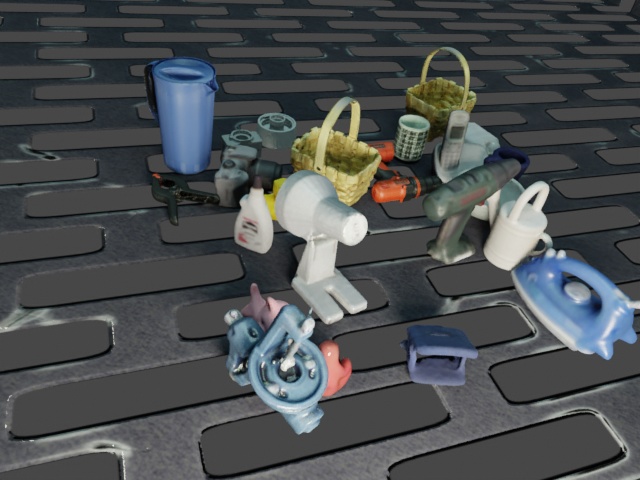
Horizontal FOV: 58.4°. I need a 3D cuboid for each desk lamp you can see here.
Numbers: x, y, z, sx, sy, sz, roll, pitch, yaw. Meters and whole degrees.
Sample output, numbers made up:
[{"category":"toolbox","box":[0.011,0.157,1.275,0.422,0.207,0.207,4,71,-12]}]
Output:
[{"category":"desk lamp","box":[0.010,0.004,1.039,0.118,0.213,0.202,-21,48,-31]}]

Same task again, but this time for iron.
[{"category":"iron","box":[0.479,0.095,1.083,0.119,0.141,0.257,-19,48,-30]}]

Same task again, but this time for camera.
[{"category":"camera","box":[-0.155,-0.147,1.271,0.137,0.101,0.143,9,40,-1]}]

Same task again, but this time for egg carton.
[{"category":"egg carton","box":[0.408,-0.260,1.544,0.107,0.069,0.150,-18,47,-29]}]

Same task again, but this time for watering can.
[{"category":"watering can","box":[0.410,-0.042,1.190,0.172,0.194,0.101,28,43,21]}]

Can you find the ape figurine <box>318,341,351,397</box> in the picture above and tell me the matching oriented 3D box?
[{"category":"ape figurine","box":[0.012,0.196,0.907,0.077,0.092,0.076,18,41,10]}]

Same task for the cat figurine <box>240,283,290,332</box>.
[{"category":"cat figurine","box":[-0.084,0.125,0.951,0.067,0.118,0.127,-18,47,-29]}]

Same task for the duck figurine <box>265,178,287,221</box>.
[{"category":"duck figurine","box":[-0.086,-0.094,1.235,0.104,0.086,0.077,6,40,-4]}]

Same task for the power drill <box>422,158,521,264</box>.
[{"category":"power drill","box":[0.299,-0.059,1.176,0.230,0.208,0.075,-19,47,-30]}]

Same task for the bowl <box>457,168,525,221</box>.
[{"category":"bowl","box":[0.391,-0.095,1.342,0.167,0.075,0.167,6,40,-5]}]

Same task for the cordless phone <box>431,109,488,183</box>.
[{"category":"cordless phone","box":[0.357,-0.229,1.407,0.148,0.185,0.094,-3,41,-14]}]

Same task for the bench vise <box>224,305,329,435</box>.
[{"category":"bench vise","box":[-0.075,0.161,0.831,0.207,0.220,0.122,24,42,17]}]

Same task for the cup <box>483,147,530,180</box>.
[{"category":"cup","box":[0.452,-0.170,1.427,0.118,0.095,0.091,-4,42,-16]}]

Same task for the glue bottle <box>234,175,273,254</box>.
[{"category":"glue bottle","box":[-0.126,-0.055,1.112,0.078,0.173,0.037,18,41,11]}]

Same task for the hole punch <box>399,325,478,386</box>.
[{"category":"hole punch","box":[0.198,0.180,0.964,0.108,0.091,0.101,5,40,-6]}]
